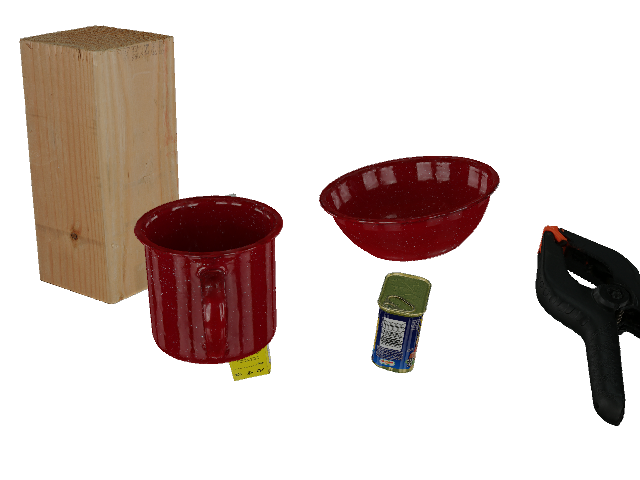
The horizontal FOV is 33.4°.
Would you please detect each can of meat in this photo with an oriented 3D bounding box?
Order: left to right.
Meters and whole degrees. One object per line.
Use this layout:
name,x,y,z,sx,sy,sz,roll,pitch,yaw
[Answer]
can of meat,0.096,0.099,1.286,0.057,0.084,0.102,11,25,7

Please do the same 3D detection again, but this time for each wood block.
wood block,-0.179,-0.065,0.883,0.091,0.206,0.090,15,25,32

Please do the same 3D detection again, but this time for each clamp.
clamp,0.215,0.052,0.746,0.120,0.039,0.171,-3,45,-19

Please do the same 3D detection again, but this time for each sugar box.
sugar box,-0.085,0.049,1.055,0.048,0.093,0.176,-14,-44,-4

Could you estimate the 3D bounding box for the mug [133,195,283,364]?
mug,-0.067,0.031,0.673,0.093,0.081,0.117,-4,25,-8

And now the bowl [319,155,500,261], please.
bowl,0.083,-0.025,0.961,0.162,0.055,0.162,-9,22,3
